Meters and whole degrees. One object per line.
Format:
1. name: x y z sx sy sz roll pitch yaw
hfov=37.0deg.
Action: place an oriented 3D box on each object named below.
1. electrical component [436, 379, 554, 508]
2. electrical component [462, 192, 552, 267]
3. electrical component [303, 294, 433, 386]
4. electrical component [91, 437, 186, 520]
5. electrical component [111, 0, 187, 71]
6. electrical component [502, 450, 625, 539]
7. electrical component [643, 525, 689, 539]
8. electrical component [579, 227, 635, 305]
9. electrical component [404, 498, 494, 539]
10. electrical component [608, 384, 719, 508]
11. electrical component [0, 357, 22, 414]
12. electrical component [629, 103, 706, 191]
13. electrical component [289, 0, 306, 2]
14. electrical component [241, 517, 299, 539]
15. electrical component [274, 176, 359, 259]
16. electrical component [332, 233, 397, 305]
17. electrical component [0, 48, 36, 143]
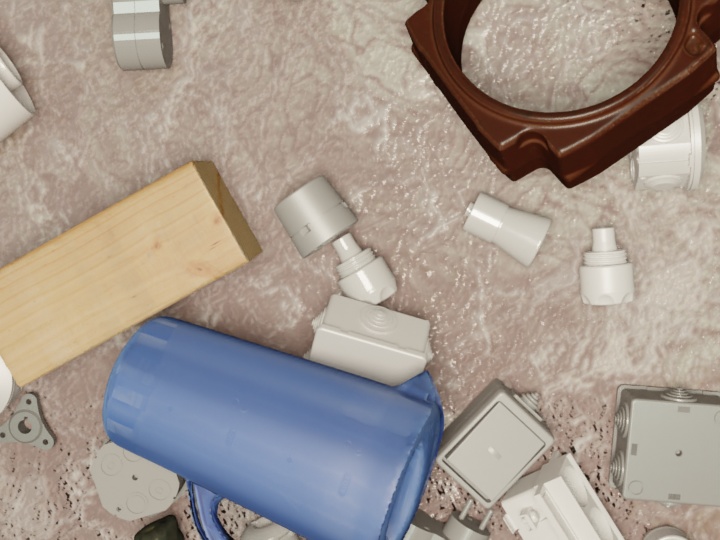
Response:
1. electrical component: 0.113 0.137 0.879 0.062 0.061 0.096 43 95 -2
2. electrical component: 0.117 -0.036 0.874 0.065 0.044 0.044 26 96 4
3. electrical component: 0.005 0.073 0.867 0.100 0.048 0.099 16 130 0
4. electrical component: -0.182 0.166 0.898 0.080 0.051 0.080 0 96 2
5. electrical component: -0.159 -0.231 0.859 0.074 0.052 0.138 -3 95 2
6. electrical component: 0.174 0.221 0.883 0.063 0.079 0.121 -31 94 27
7. electrical component: 0.256 0.238 0.883 0.043 0.062 0.043 0 95 2
8. electrical component: 0.199 -0.003 0.872 0.043 0.043 0.062 -5 94 3
9. electrical component: 0.084 0.226 0.893 0.138 0.052 0.073 28 96 -1
10. electrical component: 0.256 0.144 0.881 0.100 0.048 0.099 4 95 2
11. electrical component: -0.322 0.088 0.896 0.080 0.051 0.080 0 95 2
12. electrical component: 0.240 -0.101 0.844 0.051 0.080 0.080 -4 95 8
13. electrical component: -0.054 -0.254 0.854 0.080 0.051 0.080 0 95 2
14. electrical component: -0.070 0.239 0.905 0.048 0.048 0.062 -18 101 4
15. electrical component: -0.037 -0.044 0.872 0.055 0.055 0.047 -35 90 5
16. electrical component: 0.000 0.000 0.880 0.043 0.043 0.062 -31 92 5
17. electrical component: -0.306 -0.147 0.853 0.064 0.099 0.099 -33 93 -1
